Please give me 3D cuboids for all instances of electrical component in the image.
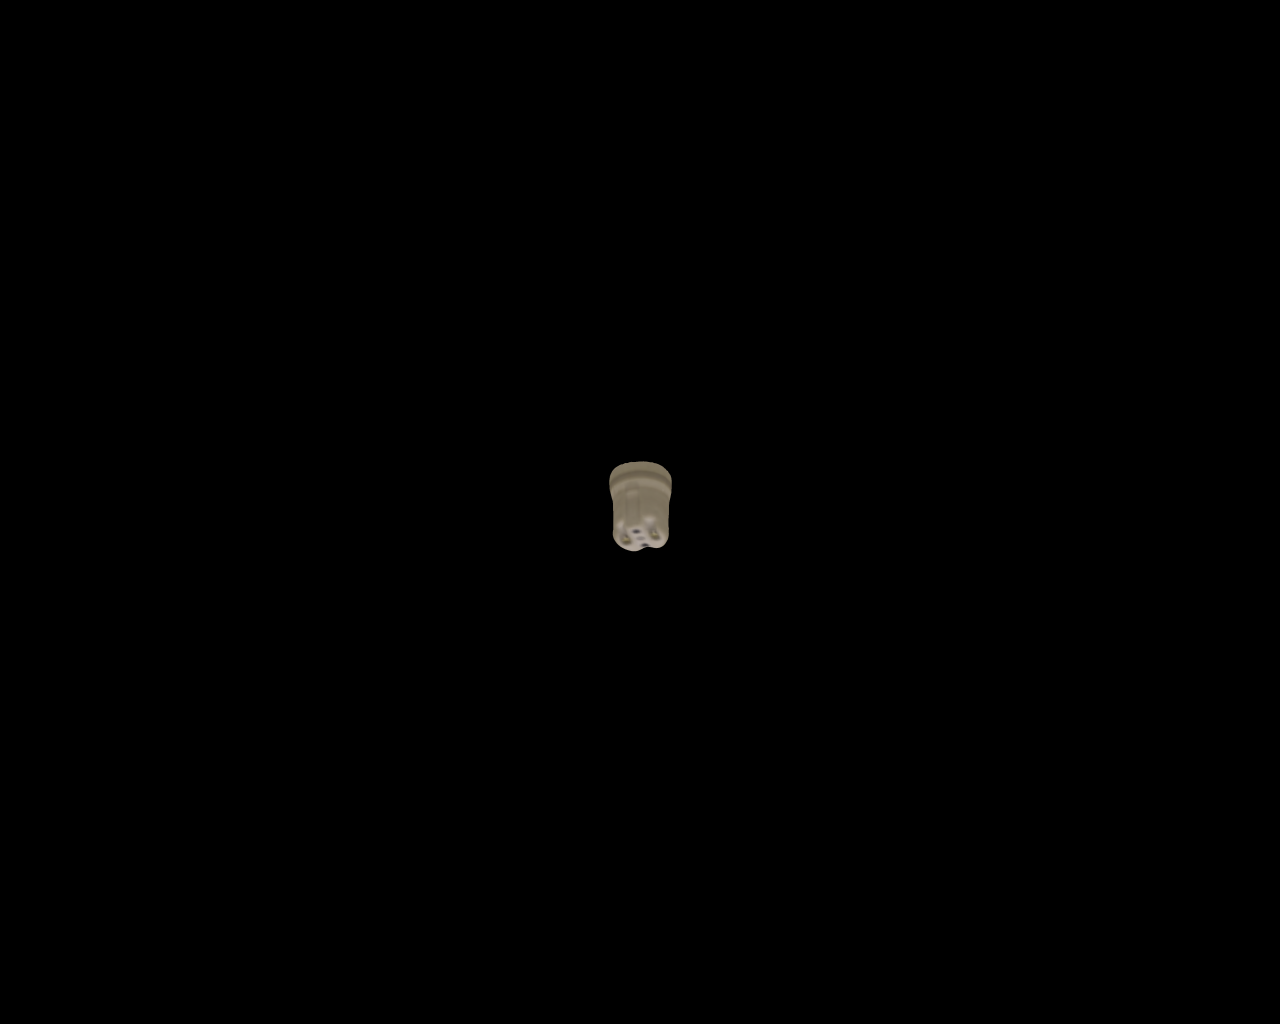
[{"bbox_3d":[0.001,-0.003,0.650,0.040,0.046,0.040,0,-31,0],"label":"electrical component"}]
